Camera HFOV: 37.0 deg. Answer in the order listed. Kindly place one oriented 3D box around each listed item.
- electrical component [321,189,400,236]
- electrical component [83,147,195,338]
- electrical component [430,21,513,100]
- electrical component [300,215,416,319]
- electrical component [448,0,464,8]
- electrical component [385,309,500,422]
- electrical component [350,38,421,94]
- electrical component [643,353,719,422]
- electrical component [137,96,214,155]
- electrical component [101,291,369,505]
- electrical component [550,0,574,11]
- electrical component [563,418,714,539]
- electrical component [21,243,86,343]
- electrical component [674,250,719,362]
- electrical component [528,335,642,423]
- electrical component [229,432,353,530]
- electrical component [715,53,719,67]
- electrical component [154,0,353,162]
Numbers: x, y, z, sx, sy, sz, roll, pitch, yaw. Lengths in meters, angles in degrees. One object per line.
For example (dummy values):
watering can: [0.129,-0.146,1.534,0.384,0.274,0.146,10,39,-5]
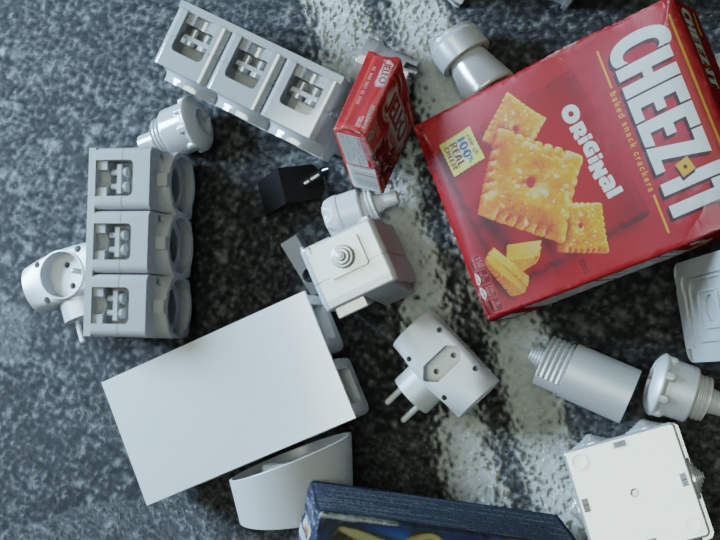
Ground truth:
electrical component: [0.002,-0.050,0.868,0.061,0.035,0.035,-18,83,10]
electrical component: [-0.176,-0.020,0.882,0.062,0.089,0.150,0,87,13]
electrical component: [0.087,-0.162,0.847,0.045,0.045,0.055,-36,78,10]
electrical component: [0.000,0.000,0.833,0.062,0.096,0.061,-25,82,12]
electrical component: [0.079,-0.281,0.845,0.063,0.079,0.121,34,96,36]
electrical component: [0.055,0.085,0.842,0.079,0.043,0.077,-44,78,8]
electrical component: [0.021,-0.160,0.867,0.046,0.040,0.040,25,93,8]
electrical component: [0.244,0.092,0.794,0.062,0.048,0.048,18,91,8]
electrical component: [-0.158,-0.115,0.908,0.062,0.048,0.048,-18,82,20]
electrical component: [-0.099,0.103,0.871,0.186,0.060,0.105,-24,81,12]
electrical component: [0.156,-0.253,0.808,0.048,0.100,0.099,22,93,1]
electrical component: [0.203,0.164,0.790,0.100,0.048,0.099,-18,73,13]
electrical component: [-0.240,0.022,0.920,0.077,0.044,0.079,-20,82,12]
electrical component: [0.271,0.023,0.752,0.057,0.113,0.078,-8,85,-5]
electrical component: [0.166,0.079,0.814,0.081,0.043,0.043,23,93,14]
electrical component: [-0.051,0.164,0.838,0.099,0.099,0.064,-7,91,14]
electrical component: [0.264,-0.114,0.800,0.077,0.043,0.079,-29,81,11]
electrical component: [-0.079,-0.148,0.865,0.150,0.089,0.061,28,94,14]
